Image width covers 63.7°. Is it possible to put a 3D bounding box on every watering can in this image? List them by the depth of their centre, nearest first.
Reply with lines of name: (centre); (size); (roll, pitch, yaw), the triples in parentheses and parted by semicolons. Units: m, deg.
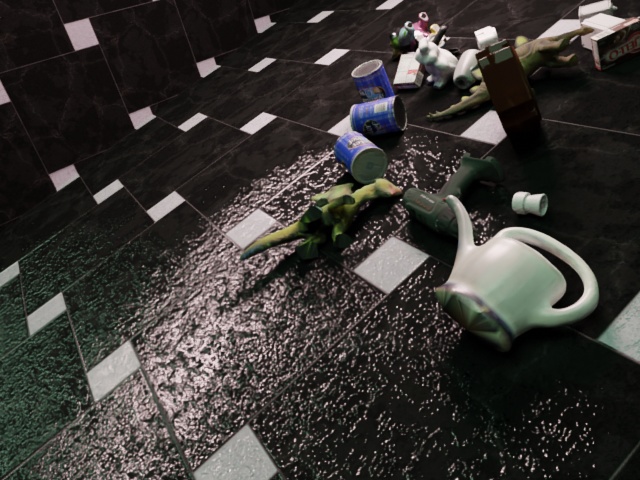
watering can: (0.292, 0.051, 0.898); (0.226, 0.102, 0.352); (-39, 43, -13)

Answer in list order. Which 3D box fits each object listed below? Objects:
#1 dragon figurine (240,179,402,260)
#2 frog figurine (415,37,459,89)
dragon figurine: (0.004, -0.065, 1.296); (0.408, 0.120, 0.247); (-16, 20, 16)
frog figurine: (0.361, -0.564, 1.598); (0.122, 0.156, 0.141); (-16, 36, 18)
